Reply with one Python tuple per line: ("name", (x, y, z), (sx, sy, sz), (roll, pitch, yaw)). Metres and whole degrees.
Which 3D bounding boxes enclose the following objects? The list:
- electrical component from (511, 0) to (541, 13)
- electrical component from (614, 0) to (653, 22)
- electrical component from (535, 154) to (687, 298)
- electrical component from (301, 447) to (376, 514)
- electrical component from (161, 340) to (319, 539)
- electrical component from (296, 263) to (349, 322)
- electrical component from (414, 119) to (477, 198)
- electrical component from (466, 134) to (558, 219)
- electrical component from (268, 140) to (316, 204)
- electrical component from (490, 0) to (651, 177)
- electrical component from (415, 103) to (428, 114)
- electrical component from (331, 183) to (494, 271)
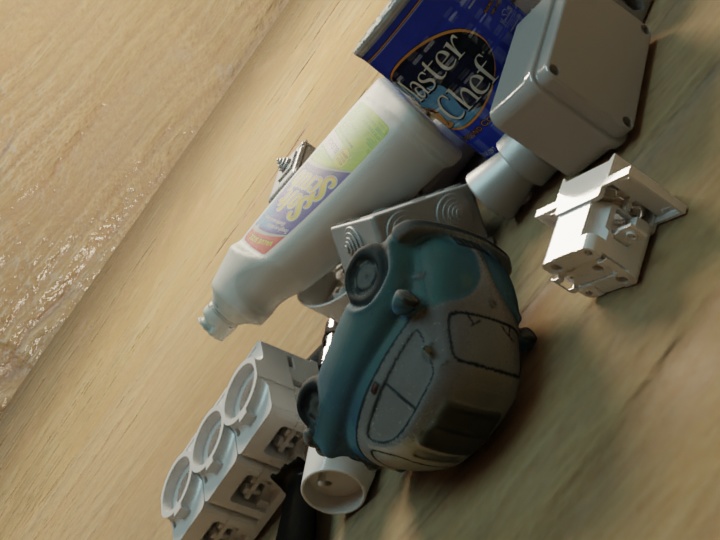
("electrical component", (0.114, -0.171, 0.884), (0.121, 0.063, 0.078), (-52, 17, 15))
("electrical component", (0.181, -0.211, 0.800), (0.076, 0.047, 0.083), (-21, 39, 62))
("electrical component", (0.134, -0.022, 0.595), (0.081, 0.042, 0.063), (-28, 34, 59))
("electrical component", (-0.003, 0.112, 0.722), (0.079, 0.043, 0.077), (-45, 20, 32))
("electrical component", (-0.092, 0.141, 0.837), (0.150, 0.062, 0.089), (-55, 26, 21))
("electrical component", (0.000, 0.000, 0.883), (0.099, 0.064, 0.099), (-49, 18, 23))
("electrical component", (0.051, -0.099, 0.917), (0.079, 0.044, 0.077), (46, 106, 28))
("electrical component", (0.108, -0.070, 0.748), (0.055, 0.045, 0.045), (-48, 19, 24))
("electrical component", (-0.052, -0.083, 1.124), (0.061, 0.096, 0.061), (-44, 21, 36))
("electrical component", (0.141, -0.129, 0.710), (0.057, 0.078, 0.113), (-41, 23, 49))
("electrical component", (0.057, -0.179, 1.090), (0.055, 0.045, 0.045), (-48, 19, 26))
("electrical component", (0.035, -0.025, 0.786), (0.100, 0.048, 0.100), (-20, 4, -22))
